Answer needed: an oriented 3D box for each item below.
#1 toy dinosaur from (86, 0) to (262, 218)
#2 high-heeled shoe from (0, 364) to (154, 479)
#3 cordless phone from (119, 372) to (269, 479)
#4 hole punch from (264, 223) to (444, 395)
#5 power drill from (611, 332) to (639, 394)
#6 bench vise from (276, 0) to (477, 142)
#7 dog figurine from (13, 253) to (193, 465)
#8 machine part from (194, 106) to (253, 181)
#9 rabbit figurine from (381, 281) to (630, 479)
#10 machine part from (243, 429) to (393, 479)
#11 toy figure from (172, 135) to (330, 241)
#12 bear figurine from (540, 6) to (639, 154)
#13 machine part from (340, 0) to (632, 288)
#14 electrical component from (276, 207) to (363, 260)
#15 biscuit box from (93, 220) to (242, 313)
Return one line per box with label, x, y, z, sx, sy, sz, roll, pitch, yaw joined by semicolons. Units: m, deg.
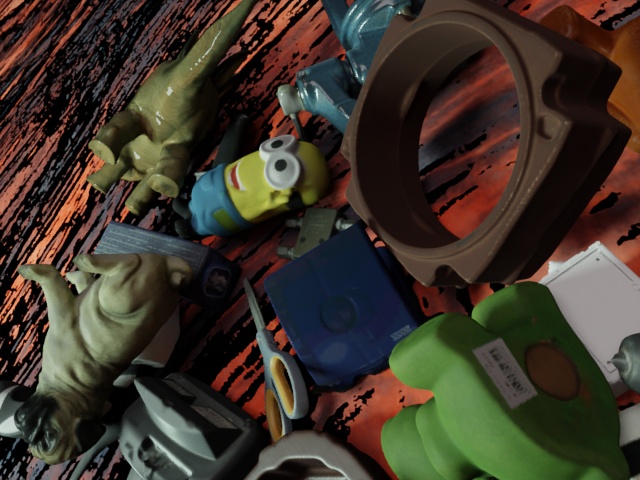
toy dinosaur;-0.171;-0.150;0.628;0.472;0.105;0.198;-15;44;57
high-heeled shoe;-0.300;0.173;0.636;0.249;0.086;0.145;20;76;33
cordless phone;-0.142;0.234;0.512;0.147;0.088;0.184;20;90;37
hole punch;0.024;0.060;0.475;0.142;0.092;0.116;-31;57;12
power drill;0.270;0.104;0.210;0.232;0.207;0.085;3;106;3
bench vise;0.041;-0.226;0.576;0.224;0.128;0.240;-25;72;12
dog figurine;-0.206;0.114;0.531;0.172;0.121;0.190;-11;79;20
machine part;-0.121;-0.105;0.686;0.084;0.039;0.139;-3;66;40
rabbit figurine;0.113;0.132;0.364;0.159;0.121;0.170;51;141;19
machine part;-0.005;0.244;0.418;0.179;0.056;0.179;-16;58;26
toy figure;-0.076;-0.054;0.595;0.180;0.089;0.082;-25;82;23
bear figurine;0.248;-0.091;0.382;0.120;0.132;0.196;-27;47;42
machine part;0.111;-0.077;0.430;0.201;0.087;0.201;53;131;40
electrical component;-0.001;-0.002;0.563;0.094;0.021;0.063;4;69;34
biscuit box;-0.190;0.029;0.647;0.203;0.059;0.063;13;73;37
